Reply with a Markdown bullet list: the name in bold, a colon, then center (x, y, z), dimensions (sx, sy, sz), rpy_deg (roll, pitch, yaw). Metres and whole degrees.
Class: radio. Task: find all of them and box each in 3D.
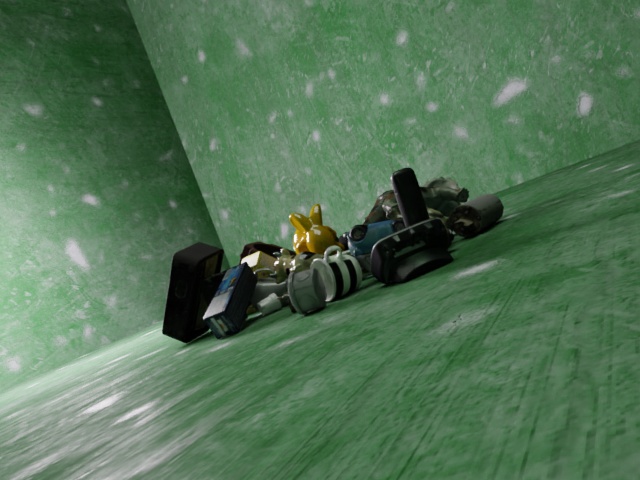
- **radio**: center (-0.314, 0.130, 1.325), dimensions (0.073, 0.229, 0.131), rpy_deg (15, 14, 15)

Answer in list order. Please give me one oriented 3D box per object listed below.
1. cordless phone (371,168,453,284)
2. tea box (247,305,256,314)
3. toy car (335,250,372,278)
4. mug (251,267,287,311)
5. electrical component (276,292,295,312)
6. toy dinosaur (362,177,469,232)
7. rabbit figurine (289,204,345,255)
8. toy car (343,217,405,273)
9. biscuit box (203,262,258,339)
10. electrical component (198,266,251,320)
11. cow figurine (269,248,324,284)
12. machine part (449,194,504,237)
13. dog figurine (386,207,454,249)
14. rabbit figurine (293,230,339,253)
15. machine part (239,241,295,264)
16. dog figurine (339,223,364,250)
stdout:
- **cordless phone**: center (0.143, -0.027, 0.945), dimensions (0.147, 0.184, 0.089), rpy_deg (-21, 4, -17)
- **tea box**: center (-0.200, 0.166, 1.504), dimensions (0.098, 0.068, 0.169), rpy_deg (-22, -1, 1)
- **toy car**: center (0.097, 0.048, 1.189), dimensions (0.202, 0.073, 0.056), rpy_deg (-21, -1, 39)
- **mug**: center (-0.109, 0.115, 1.304), dimensions (0.107, 0.109, 0.081), rpy_deg (-11, 13, 22)
- **electrical component**: center (-0.041, 0.118, 1.103), dimensions (0.078, 0.045, 0.102), rpy_deg (-23, 0, 13)
- **toy dinosaur**: center (0.225, -0.083, 1.349), dimensions (0.405, 0.131, 0.192), rpy_deg (-4, 16, -22)
- **rabbit figurine**: center (-0.003, -0.004, 1.312), dimensions (0.122, 0.162, 0.173), rpy_deg (-20, 8, -7)
- **toy car**: center (0.131, 0.020, 1.054), dimensions (0.162, 0.103, 0.109), rpy_deg (-9, -15, 30)
- **biscuit box**: center (-0.194, 0.129, 1.198), dimensions (0.059, 0.062, 0.203), rpy_deg (-22, 24, 18)
- **electrical component**: center (-0.223, 0.140, 1.297), dimensions (0.058, 0.134, 0.115), rpy_deg (-21, 3, 22)
- **cow figurine**: center (-0.042, 0.066, 1.204), dimensions (0.127, 0.085, 0.195), rpy_deg (13, -6, -10)
- **machine part**: center (0.369, -0.060, 1.261), dimensions (0.079, 0.079, 0.243), rpy_deg (-21, 1, 37)
- **dog figurine**: center (0.250, -0.011, 1.161), dimensions (0.172, 0.121, 0.191), rpy_deg (-17, 17, -21)
- **rabbit figurine**: center (0.001, 0.044, 1.504), dimensions (0.121, 0.170, 0.159), rpy_deg (-53, 37, -6)
- **machine part**: center (-0.124, 0.077, 1.568), dimensions (0.202, 0.087, 0.201), rpy_deg (17, 8, 10)
- **dog figurine**: center (0.159, 0.006, 1.503), dimensions (0.191, 0.108, 0.219), rpy_deg (14, -33, -17)
